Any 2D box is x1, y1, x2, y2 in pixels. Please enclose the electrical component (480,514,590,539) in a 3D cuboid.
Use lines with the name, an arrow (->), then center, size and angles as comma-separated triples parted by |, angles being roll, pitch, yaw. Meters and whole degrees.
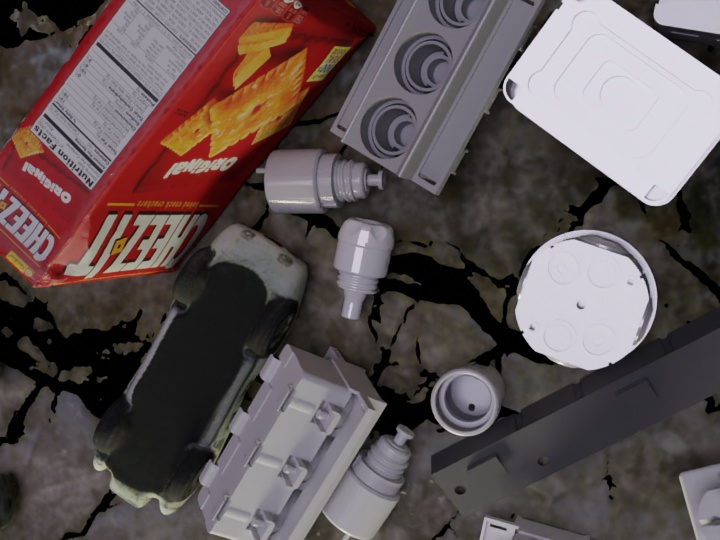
electrical component -> 0.106, 0.179, 0.632 | 0.081, 0.064, 0.042 | 12, 98, 15

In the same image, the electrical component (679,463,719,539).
electrical component -> 0.205, 0.136, 0.583 | 0.047, 0.077, 0.065 | -18, 65, 17

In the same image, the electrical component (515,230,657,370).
electrical component -> 0.129, 0.018, 0.619 | 0.080, 0.051, 0.080 | 1, 95, 16

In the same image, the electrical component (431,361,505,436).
electrical component -> 0.067, 0.075, 0.644 | 0.040, 0.046, 0.040 | 1, 95, 16

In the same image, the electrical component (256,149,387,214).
electrical component -> -0.023, -0.055, 0.664 | 0.078, 0.040, 0.040 | 0, 94, 17

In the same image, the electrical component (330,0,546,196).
electrical component -> 0.048, -0.114, 0.623 | 0.079, 0.063, 0.121 | 34, 103, 23

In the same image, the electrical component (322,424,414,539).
electrical component -> 0.008, 0.131, 0.669 | 0.040, 0.040, 0.078 | 35, 103, 11

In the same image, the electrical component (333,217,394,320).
electrical component -> 0.000, 0.000, 0.664 | 0.035, 0.035, 0.061 | 14, 100, 15

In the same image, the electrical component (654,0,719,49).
electrical component -> 0.209, -0.147, 0.580 | 0.089, 0.056, 0.050 | 13, 98, 15

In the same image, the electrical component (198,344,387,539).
electrical component -> -0.046, 0.111, 0.662 | 0.063, 0.078, 0.121 | 24, 104, -27

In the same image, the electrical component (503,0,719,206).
electrical component -> 0.146, -0.096, 0.602 | 0.113, 0.057, 0.078 | 38, 103, 11
